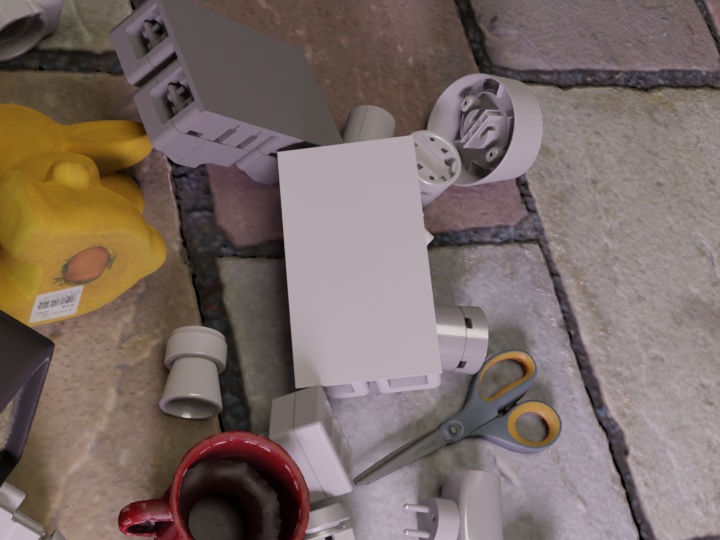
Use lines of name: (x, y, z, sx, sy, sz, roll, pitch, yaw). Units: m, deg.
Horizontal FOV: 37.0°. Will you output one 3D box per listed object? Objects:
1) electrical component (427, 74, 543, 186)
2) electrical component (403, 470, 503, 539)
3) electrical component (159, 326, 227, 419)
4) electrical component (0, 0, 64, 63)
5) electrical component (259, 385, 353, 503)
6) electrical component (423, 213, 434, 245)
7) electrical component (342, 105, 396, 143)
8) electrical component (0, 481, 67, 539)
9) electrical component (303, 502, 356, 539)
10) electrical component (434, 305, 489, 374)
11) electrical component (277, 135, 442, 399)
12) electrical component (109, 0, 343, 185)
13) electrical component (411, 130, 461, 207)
electrical component: (0.112, -0.125, 0.958, 0.064, 0.099, 0.099, -4, 66, -34)
electrical component: (0.068, 0.189, 0.798, 0.079, 0.043, 0.077, 12, 59, -19)
electrical component: (-0.119, 0.074, 0.773, 0.045, 0.045, 0.055, 12, 59, -19)
electrical component: (-0.284, -0.203, 0.840, 0.095, 0.053, 0.059, -32, 80, -34)
electrical component: (-0.052, 0.130, 0.764, 0.047, 0.077, 0.065, -93, 162, -62)
electrical component: (0.034, -0.042, 0.908, 0.062, 0.043, 0.043, 43, 55, 1)
electrical component: (0.002, -0.097, 0.922, 0.043, 0.043, 0.081, 23, 57, -12)
electrical component: (-0.216, 0.174, 0.670, 0.055, 0.048, 0.066, 34, 81, -9)
electrical component: (-0.026, 0.195, 0.751, 0.066, 0.048, 0.055, -11, 76, -29)
electrical component: (0.071, 0.055, 0.866, 0.047, 0.055, 0.055, 7, 61, -18)
electrical component: (0.000, 0.000, 0.824, 0.105, 0.060, 0.186, -7, 72, 3)
electrical component: (-0.100, -0.134, 0.838, 0.186, 0.060, 0.105, 8, 55, -58)
electrical component: (0.053, -0.086, 0.938, 0.055, 0.047, 0.055, 11, 61, -20)
